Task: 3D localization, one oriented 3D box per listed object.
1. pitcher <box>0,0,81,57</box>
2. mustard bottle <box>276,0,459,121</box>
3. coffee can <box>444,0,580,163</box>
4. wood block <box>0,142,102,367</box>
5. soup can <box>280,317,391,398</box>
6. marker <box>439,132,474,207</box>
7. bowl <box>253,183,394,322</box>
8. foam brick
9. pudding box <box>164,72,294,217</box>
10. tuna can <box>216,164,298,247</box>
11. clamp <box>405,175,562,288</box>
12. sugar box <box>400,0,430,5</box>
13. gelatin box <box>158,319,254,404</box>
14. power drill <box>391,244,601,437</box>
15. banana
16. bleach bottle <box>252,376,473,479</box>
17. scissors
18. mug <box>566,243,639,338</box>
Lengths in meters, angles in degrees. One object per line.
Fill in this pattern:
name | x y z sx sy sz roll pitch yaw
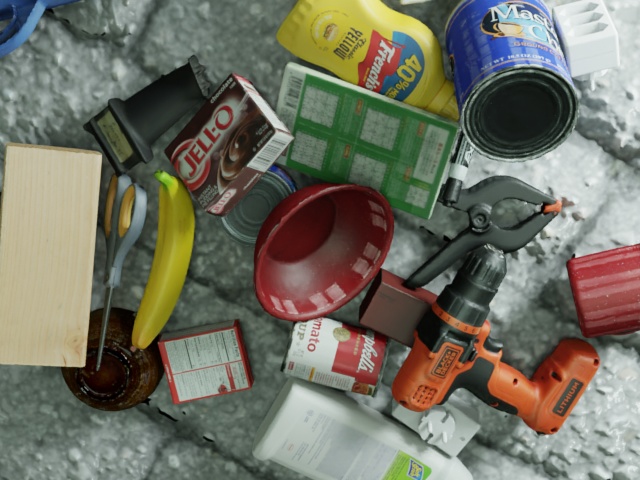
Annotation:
pitcher | -0.308 -0.256 0.997 0.243 0.145 0.149 -10 120 4
mustard bottle | 0.059 -0.176 1.025 0.191 0.058 0.096 35 121 -7
coffee can | 0.170 -0.153 0.966 0.103 0.140 0.103 0 132 -1
wood block | -0.268 0.012 1.044 0.090 0.090 0.206 4 96 -16
soup can | 0.016 0.118 1.106 0.102 0.068 0.068 15 106 0
marker | 0.142 -0.090 1.046 0.020 0.020 0.121 17 89 -1
bowl | -0.007 0.001 1.059 0.161 0.055 0.162 -20 134 -23
foam brick | 0.085 0.073 1.098 0.078 0.051 0.053 27 104 -3
pudding box | -0.090 -0.092 1.047 0.114 0.039 0.090 -45 61 16
tuna can | -0.064 -0.036 1.088 0.086 0.033 0.086 1 105 4
clamp | 0.155 -0.012 1.074 0.171 0.039 0.120 0 104 8
sugar box | 0.156 -0.281 0.998 0.176 0.048 0.093 -7 104 10
gelatin box | -0.121 0.129 1.139 0.089 0.030 0.073 -12 104 2
power drill | 0.185 0.109 1.069 0.187 0.057 0.184 22 108 -21
banana | -0.160 0.015 1.095 0.037 0.069 0.198 22 114 32
bleach bottle | 0.060 0.240 1.141 0.250 0.068 0.103 29 106 -6
scissors | -0.201 0.028 1.068 0.016 0.096 0.202 7 78 -31
mug | 0.295 0.058 1.065 0.081 0.093 0.117 -13 140 13
